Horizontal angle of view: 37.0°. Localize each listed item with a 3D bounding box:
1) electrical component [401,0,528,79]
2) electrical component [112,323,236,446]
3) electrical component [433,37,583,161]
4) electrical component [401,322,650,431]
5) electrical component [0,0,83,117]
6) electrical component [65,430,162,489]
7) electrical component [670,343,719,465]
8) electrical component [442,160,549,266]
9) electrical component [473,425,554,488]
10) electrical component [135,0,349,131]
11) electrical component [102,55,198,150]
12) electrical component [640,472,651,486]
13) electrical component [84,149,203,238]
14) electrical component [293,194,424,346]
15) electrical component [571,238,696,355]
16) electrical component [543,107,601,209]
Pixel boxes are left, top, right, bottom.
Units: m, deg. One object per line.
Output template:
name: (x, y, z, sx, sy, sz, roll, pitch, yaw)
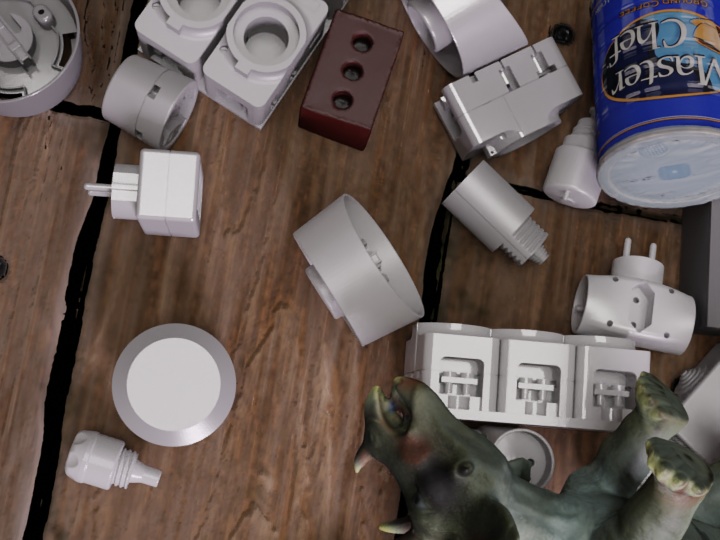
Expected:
electrical component: (0.070, -0.186, 0.759, 0.064, 0.099, 0.099, -33, 87, -3)
electrical component: (-0.124, 0.077, 0.723, 0.080, 0.051, 0.080, 1, 82, -6)
electrical component: (0.108, -0.119, 0.775, 0.089, 0.050, 0.055, -26, 85, -9)
electrical component: (0.109, 0.074, 0.729, 0.150, 0.089, 0.061, 5, 82, -6)
electrical component: (-0.238, -0.154, 0.735, 0.099, 0.064, 0.099, 1, 82, -6)
electrical component: (-0.164, 0.131, 0.719, 0.061, 0.035, 0.035, 19, 81, -6)
electrical component: (0.267, 0.107, 0.762, 0.100, 0.048, 0.099, 44, 80, 1)
electrical component: (0.102, -0.035, 0.767, 0.081, 0.043, 0.043, 44, 80, 1)
electrical component: (0.082, 0.127, 0.725, 0.079, 0.077, 0.044, 6, 82, -5)
electrical component: (-0.064, -0.210, 0.764, 0.105, 0.060, 0.186, 33, 80, -1)
electrical component: (-0.146, -0.117, 0.746, 0.047, 0.055, 0.055, 27, 80, 2)
electrical component: (0.190, 0.155, 0.744, 0.055, 0.048, 0.066, -39, 80, 7)
electrical component: (-0.147, -0.052, 0.730, 0.077, 0.065, 0.047, 4, 82, -6)
electrical component: (0.000, 0.000, 0.726, 0.064, 0.099, 0.099, -32, 87, -3)
electrical component: (0.197, 0.015, 0.770, 0.077, 0.043, 0.079, 12, 71, 0)
electrical component: (0.161, -0.081, 0.781, 0.040, 0.040, 0.078, 21, 78, -3)
